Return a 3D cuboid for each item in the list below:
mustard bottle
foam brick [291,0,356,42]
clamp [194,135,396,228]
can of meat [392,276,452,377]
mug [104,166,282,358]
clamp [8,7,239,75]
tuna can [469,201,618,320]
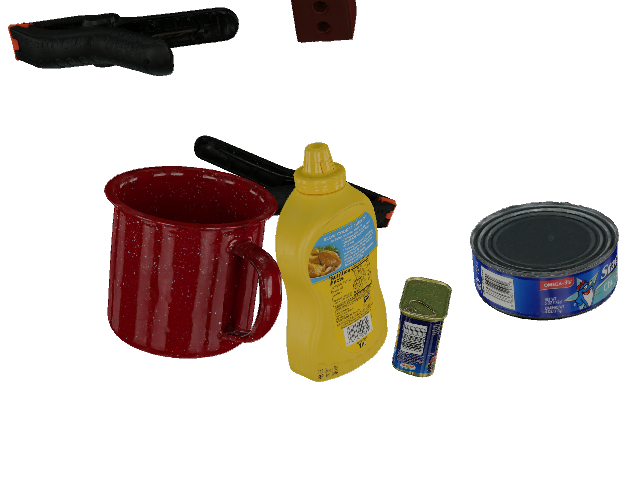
[{"bbox_3d":[0.007,0.013,0.866,0.096,0.191,0.058,-28,33,-37],"label":"mustard bottle"},{"bbox_3d":[0.002,-0.224,0.960,0.053,0.051,0.078,-2,-43,9],"label":"foam brick"},{"bbox_3d":[-0.015,-0.044,1.055,0.209,0.036,0.165,15,20,-21],"label":"clamp"},{"bbox_3d":[0.121,0.105,1.291,0.057,0.084,0.102,11,25,7],"label":"can of meat"},{"bbox_3d":[-0.065,0.016,0.582,0.117,0.081,0.093,24,26,35],"label":"mug"},{"bbox_3d":[-0.148,-0.151,0.792,0.172,0.039,0.120,10,22,28],"label":"clamp"},{"bbox_3d":[0.133,0.011,0.634,0.086,0.034,0.086,-7,29,4],"label":"tuna can"}]
